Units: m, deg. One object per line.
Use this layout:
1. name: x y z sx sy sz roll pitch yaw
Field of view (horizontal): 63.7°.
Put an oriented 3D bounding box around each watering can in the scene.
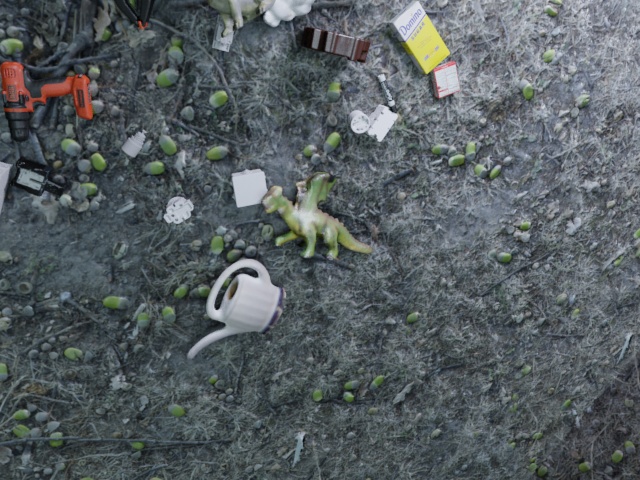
1. watering can: -0.237 0.221 1.518 0.223 0.105 0.345 23 100 -24

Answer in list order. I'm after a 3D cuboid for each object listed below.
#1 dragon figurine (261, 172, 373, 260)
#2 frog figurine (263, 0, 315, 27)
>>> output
1. dragon figurine: 0.005 -0.075 1.500 0.410 0.123 0.241 2 103 -34
2. frog figurine: -0.083 -0.604 1.262 0.160 0.124 0.135 -52 136 -7
